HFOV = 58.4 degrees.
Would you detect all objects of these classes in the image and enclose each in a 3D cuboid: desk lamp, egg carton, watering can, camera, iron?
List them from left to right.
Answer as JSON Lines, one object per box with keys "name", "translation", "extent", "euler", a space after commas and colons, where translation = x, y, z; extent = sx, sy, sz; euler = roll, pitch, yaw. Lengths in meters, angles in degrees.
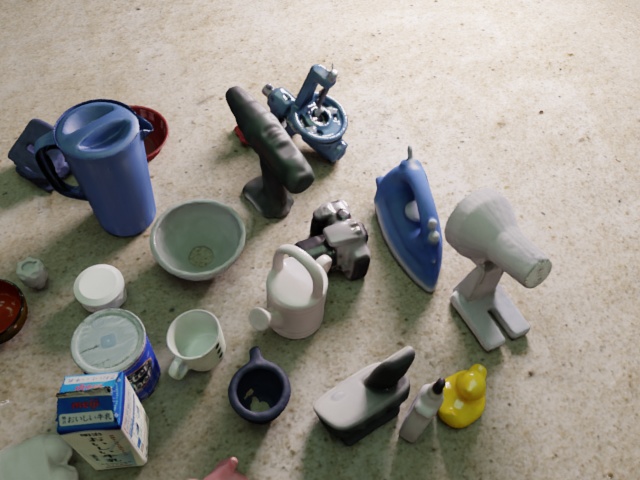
{"name": "egg carton", "translation": [-0.415, 0.337, 0.793], "extent": [0.150, 0.069, 0.107], "euler": [-20, 60, -18]}
{"name": "watering can", "translation": [-0.040, 0.082, 0.925], "extent": [0.101, 0.194, 0.173], "euler": [17, 56, 7]}
{"name": "camera", "translation": [0.010, 0.004, 1.039], "extent": [0.137, 0.101, 0.143], "euler": [-17, 59, -16]}
{"name": "iron", "translation": [0.184, -0.045, 1.064], "extent": [0.119, 0.141, 0.258], "euler": [-8, 57, -10]}
{"name": "desk lamp", "translation": [0.296, 0.046, 0.969], "extent": [0.118, 0.213, 0.203], "euler": [-22, 60, -18]}

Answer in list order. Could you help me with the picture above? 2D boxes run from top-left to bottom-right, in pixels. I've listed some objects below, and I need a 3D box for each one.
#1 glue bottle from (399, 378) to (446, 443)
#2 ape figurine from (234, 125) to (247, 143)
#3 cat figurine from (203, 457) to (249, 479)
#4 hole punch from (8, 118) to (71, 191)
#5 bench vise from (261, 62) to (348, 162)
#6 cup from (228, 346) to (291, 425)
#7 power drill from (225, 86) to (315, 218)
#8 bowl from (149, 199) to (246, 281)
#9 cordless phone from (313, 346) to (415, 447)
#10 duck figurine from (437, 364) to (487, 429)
{"name": "glue bottle", "translation": [0.159, 0.242, 0.847], "extent": [0.037, 0.173, 0.078], "euler": [28, 58, 14]}
{"name": "ape figurine", "translation": [-0.149, -0.250, 1.203], "extent": [0.076, 0.092, 0.078], "euler": [13, 56, 4]}
{"name": "cat figurine", "translation": [-0.158, 0.347, 0.780], "extent": [0.128, 0.118, 0.067], "euler": [-38, 66, -26]}
{"name": "hole punch", "translation": [-0.539, -0.166, 1.110], "extent": [0.108, 0.091, 0.101], "euler": [29, 58, 14]}
{"name": "bench vise", "translation": [-0.035, -0.270, 1.149], "extent": [0.207, 0.220, 0.121], "euler": [17, 56, 7]}
{"name": "cup", "translation": [-0.094, 0.232, 0.878], "extent": [0.092, 0.095, 0.117], "euler": [-7, 57, -10]}
{"name": "power drill", "translation": [-0.100, -0.147, 1.067], "extent": [0.076, 0.208, 0.229], "euler": [-33, 64, -24]}
{"name": "bowl", "translation": [-0.215, 0.011, 1.030], "extent": [0.167, 0.075, 0.167], "euler": [3, 56, -3]}
{"name": "cordless phone", "translation": [0.070, 0.218, 0.848], "extent": [0.148, 0.185, 0.094], "euler": [-31, 63, -23]}
{"name": "duck figurine", "translation": [0.231, 0.242, 0.907], "extent": [0.077, 0.086, 0.105], "euler": [32, 59, 16]}
